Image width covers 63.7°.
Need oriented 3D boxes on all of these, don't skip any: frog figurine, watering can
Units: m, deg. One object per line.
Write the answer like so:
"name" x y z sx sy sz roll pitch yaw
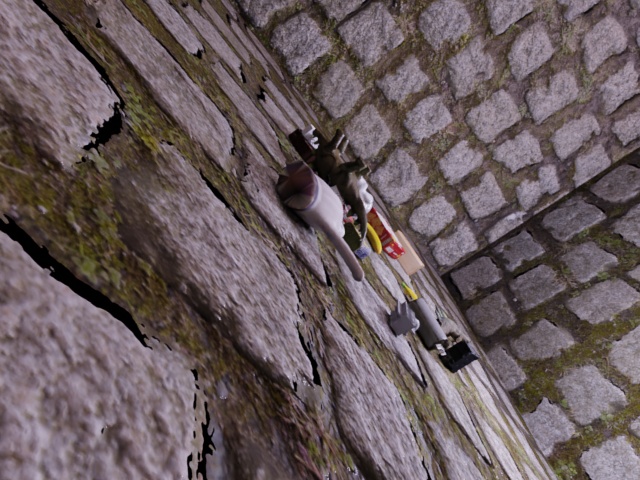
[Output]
"frog figurine" 0.139 -0.173 1.960 0.138 0.156 0.125 24 40 13
"watering can" 0.004 -0.065 1.288 0.103 0.355 0.221 -36 -41 12
